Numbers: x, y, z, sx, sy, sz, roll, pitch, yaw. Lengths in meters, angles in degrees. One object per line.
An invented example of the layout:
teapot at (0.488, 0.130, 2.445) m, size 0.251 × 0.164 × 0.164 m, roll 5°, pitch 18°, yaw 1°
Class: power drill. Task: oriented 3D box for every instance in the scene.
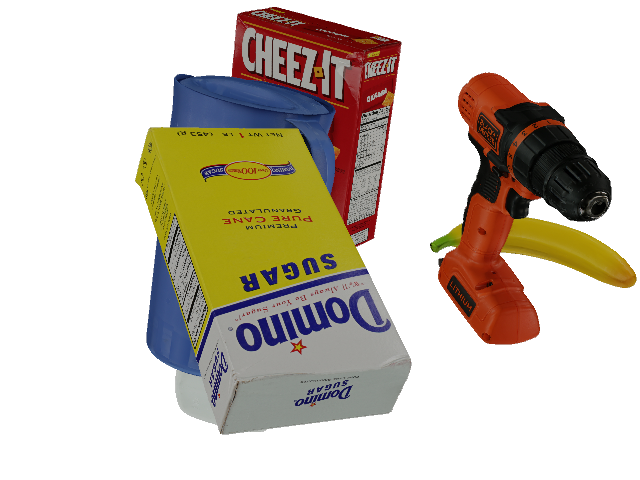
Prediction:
power drill at (0.152, -0.014, 0.824) m, size 0.057 × 0.188 × 0.184 m, roll -4°, pitch 34°, yaw -18°

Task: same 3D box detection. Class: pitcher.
pitcher at (-0.069, -0.009, 0.886) m, size 0.145 × 0.243 × 0.149 m, roll 12°, pitch 16°, yaw 2°

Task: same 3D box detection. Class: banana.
banana at (0.211, 0.008, 1.039) m, size 0.198 × 0.037 × 0.069 m, roll 9°, pitch 47°, yaw 23°

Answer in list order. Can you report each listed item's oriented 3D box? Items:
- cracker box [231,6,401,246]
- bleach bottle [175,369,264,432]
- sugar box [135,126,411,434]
cracker box at (-0.016, -0.114, 1.093) m, size 0.164 × 0.214 × 0.071 m, roll 22°, pitch 29°, yaw 31°
bleach bottle at (-0.044, 0.102, 1.072) m, size 0.103 × 0.068 × 0.250 m, roll 12°, pitch 23°, yaw 17°
sugar box at (-0.029, 0.012, 0.549) m, size 0.093 × 0.048 × 0.176 m, roll -4°, pitch 44°, yaw -25°
